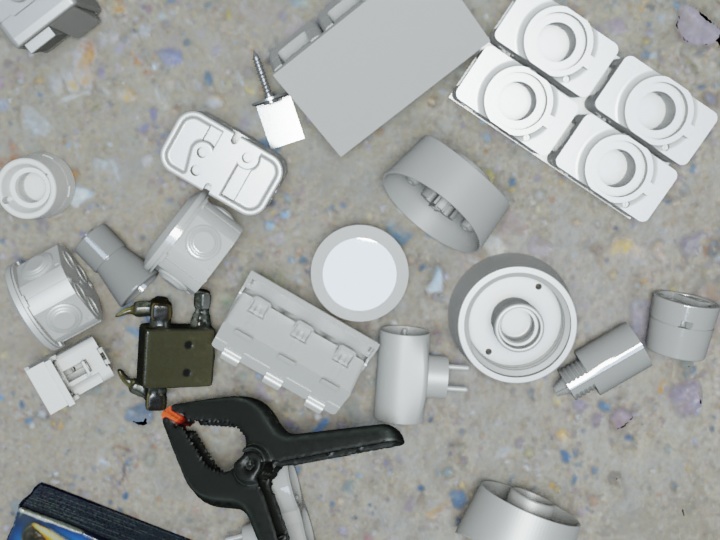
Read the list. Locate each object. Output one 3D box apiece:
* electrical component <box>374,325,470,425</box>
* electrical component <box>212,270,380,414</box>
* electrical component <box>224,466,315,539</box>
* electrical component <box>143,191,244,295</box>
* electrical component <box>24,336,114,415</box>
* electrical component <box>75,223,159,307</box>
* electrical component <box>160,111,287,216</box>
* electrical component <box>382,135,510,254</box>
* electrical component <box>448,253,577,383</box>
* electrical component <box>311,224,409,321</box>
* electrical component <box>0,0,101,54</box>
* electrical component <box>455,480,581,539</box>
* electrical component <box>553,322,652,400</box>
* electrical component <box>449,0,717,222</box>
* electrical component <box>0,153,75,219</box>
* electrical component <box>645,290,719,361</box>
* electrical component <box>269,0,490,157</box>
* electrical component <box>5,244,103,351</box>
[{"bbox_3d":[0.054,0.090,0.917,0.079,0.043,0.077,4,98,0],"label":"electrical component"},{"bbox_3d":[-0.056,0.063,0.898,0.121,0.063,0.078,30,138,-4],"label":"electrical component"},{"bbox_3d":[-0.080,0.235,0.935,0.074,0.052,0.138,-15,97,3],"label":"electrical component"},{"bbox_3d":[-0.138,-0.021,0.886,0.051,0.080,0.080,38,97,-10],"label":"electrical component"},{"bbox_3d":[-0.244,0.087,0.909,0.064,0.081,0.042,-29,98,-18],"label":"electrical component"},{"bbox_3d":[-0.208,-0.007,0.908,0.044,0.044,0.065,-44,91,6],"label":"electrical component"},{"bbox_3d":[-0.110,-0.089,0.885,0.095,0.059,0.053,30,98,-4],"label":"electrical component"},{"bbox_3d":[0.070,-0.060,0.871,0.099,0.099,0.064,40,91,-5],"label":"electrical component"},{"bbox_3d":[0.130,0.043,0.901,0.108,0.060,0.108,0,98,1],"label":"electrical component"},{"bbox_3d":[0.000,0.000,0.901,0.080,0.051,0.080,0,98,1],"label":"electrical component"},{"bbox_3d":[-0.252,-0.209,0.850,0.062,0.096,0.061,-36,97,6],"label":"electrical component"},{"bbox_3d":[0.135,0.221,0.911,0.099,0.099,0.064,21,92,-2],"label":"electrical component"},{"bbox_3d":[0.202,0.083,0.914,0.081,0.043,0.043,-31,97,5],"label":"electrical component"},{"bbox_3d":[0.181,-0.133,0.875,0.186,0.060,0.105,33,97,-4],"label":"electrical component"},{"bbox_3d":[-0.271,-0.069,0.896,0.055,0.047,0.055,0,98,1],"label":"electrical component"},{"bbox_3d":[0.270,0.047,0.904,0.055,0.055,0.047,9,102,-1],"label":"electrical component"},{"bbox_3d":[0.013,-0.177,0.859,0.150,0.061,0.089,-37,117,9],"label":"electrical component"},{"bbox_3d":[-0.254,0.022,0.894,0.051,0.080,0.080,-29,97,-1],"label":"electrical component"}]
